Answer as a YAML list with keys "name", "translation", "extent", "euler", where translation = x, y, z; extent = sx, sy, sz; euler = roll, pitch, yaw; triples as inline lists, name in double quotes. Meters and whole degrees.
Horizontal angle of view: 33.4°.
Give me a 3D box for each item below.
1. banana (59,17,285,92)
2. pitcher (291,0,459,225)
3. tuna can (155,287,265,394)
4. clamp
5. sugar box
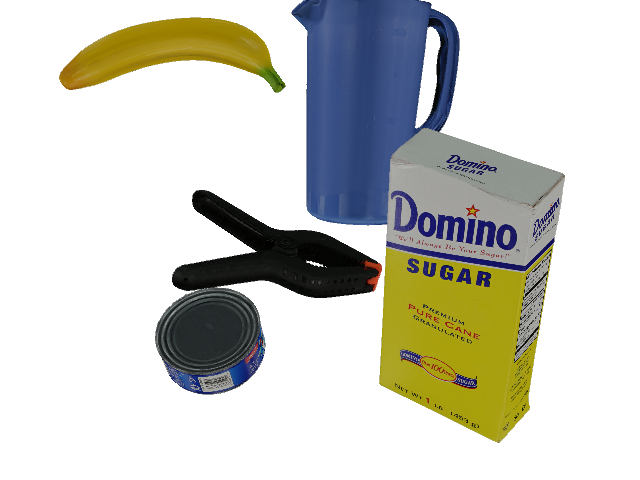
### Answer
- name: "banana"
  translation: [-0.131, -0.167, 0.947]
  extent: [0.197, 0.069, 0.037]
  euler: [-1, -33, -4]
- name: "pitcher"
  translation: [0.055, -0.143, 1.152]
  extent: [0.149, 0.243, 0.144]
  euler: [8, 11, 25]
- name: "tuna can"
  translation: [-0.088, 0.082, 0.864]
  extent: [0.086, 0.086, 0.034]
  euler: [0, -41, 10]
- name: "clamp"
  translation: [-0.045, 0.020, 1.061]
  extent: [0.210, 0.036, 0.164]
  euler: [16, 32, 0]
- name: "sugar box"
  translation: [0.085, 0.029, 0.636]
  extent: [0.093, 0.176, 0.048]
  euler: [22, 43, 29]
